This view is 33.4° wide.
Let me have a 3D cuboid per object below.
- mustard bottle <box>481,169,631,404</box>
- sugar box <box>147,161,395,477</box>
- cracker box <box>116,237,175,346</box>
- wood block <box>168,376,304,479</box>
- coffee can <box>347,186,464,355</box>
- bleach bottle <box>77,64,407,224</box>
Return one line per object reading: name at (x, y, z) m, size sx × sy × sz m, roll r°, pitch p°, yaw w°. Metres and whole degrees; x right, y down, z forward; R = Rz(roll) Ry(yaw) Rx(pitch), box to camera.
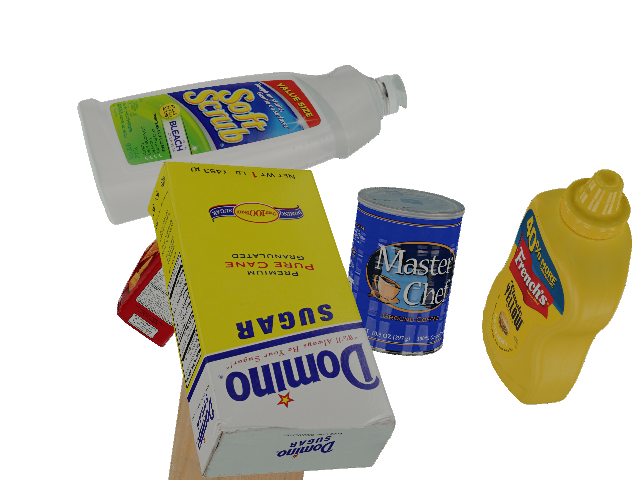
mustard bottle at (0.159, 0.023, 0.705) m, size 0.058 × 0.096 × 0.192 m, roll -3°, pitch -37°, yaw -12°
sugar box at (-0.030, 0.035, 0.560) m, size 0.093 × 0.176 × 0.048 m, roll 1°, pitch -44°, yaw -24°
cracker box at (-0.125, -0.010, 1.165) m, size 0.072 × 0.214 × 0.164 m, roll 36°, pitch 24°, yaw -11°
wood block at (-0.067, 0.157, 0.954) m, size 0.090 × 0.206 × 0.090 m, roll 20°, pitch 17°, yaw 38°
coffee can at (0.078, 0.028, 1.032) m, size 0.103 × 0.140 × 0.103 m, roll 7°, pitch 14°, yaw -2°
bleach bottle at (-0.057, -0.092, 0.844) m, size 0.250 × 0.102 × 0.068 m, roll -16°, pitch -32°, yaw -7°
